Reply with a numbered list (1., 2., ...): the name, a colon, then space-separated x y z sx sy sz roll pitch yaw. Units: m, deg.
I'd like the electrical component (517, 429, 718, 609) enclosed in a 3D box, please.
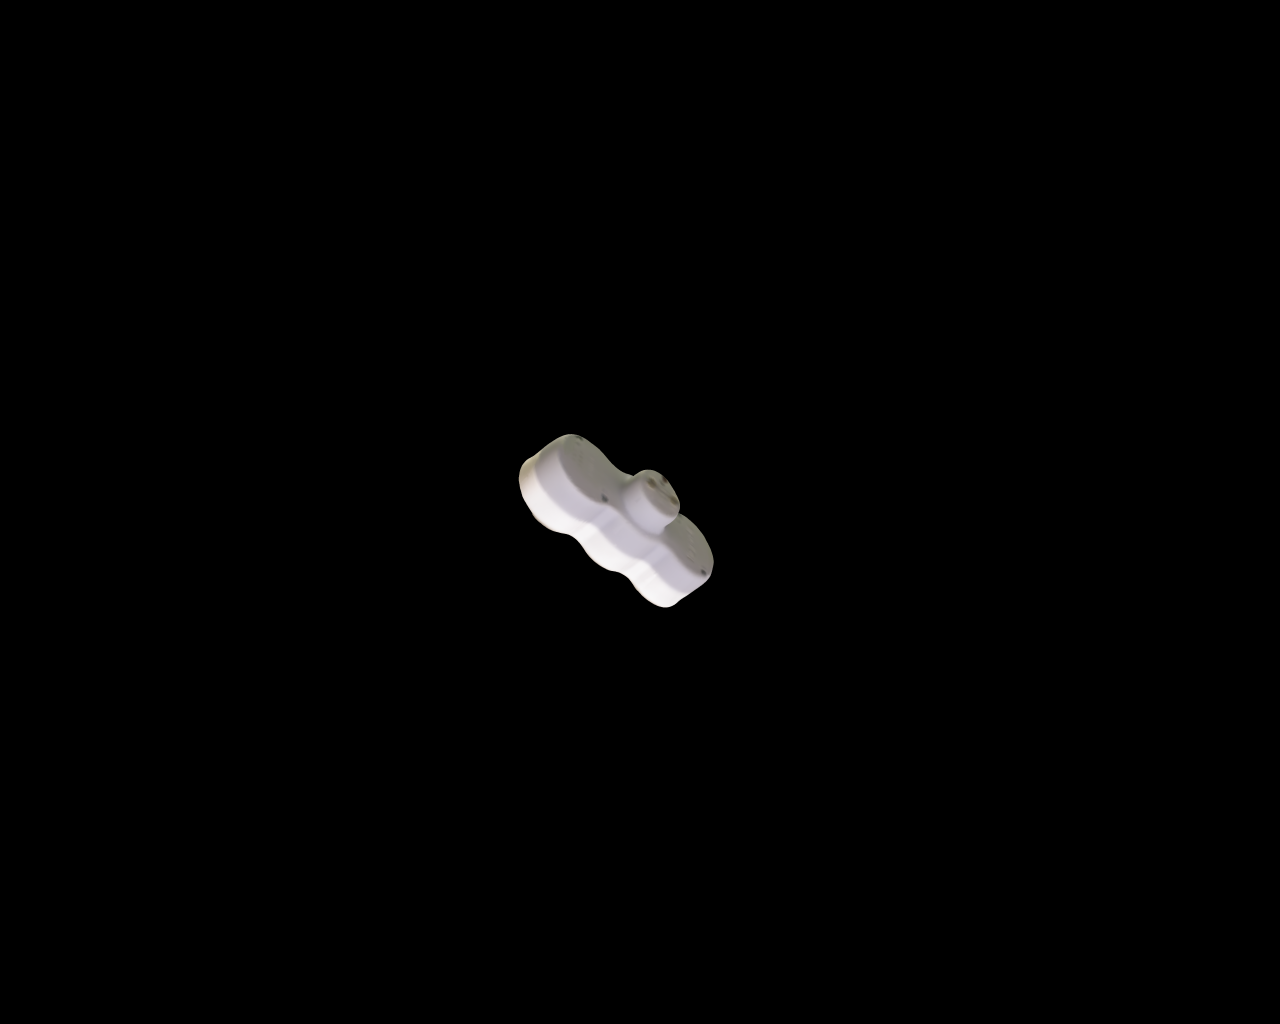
1. electrical component: 0.001 -0.003 0.650 0.073 0.052 0.138 -36 -58 27
